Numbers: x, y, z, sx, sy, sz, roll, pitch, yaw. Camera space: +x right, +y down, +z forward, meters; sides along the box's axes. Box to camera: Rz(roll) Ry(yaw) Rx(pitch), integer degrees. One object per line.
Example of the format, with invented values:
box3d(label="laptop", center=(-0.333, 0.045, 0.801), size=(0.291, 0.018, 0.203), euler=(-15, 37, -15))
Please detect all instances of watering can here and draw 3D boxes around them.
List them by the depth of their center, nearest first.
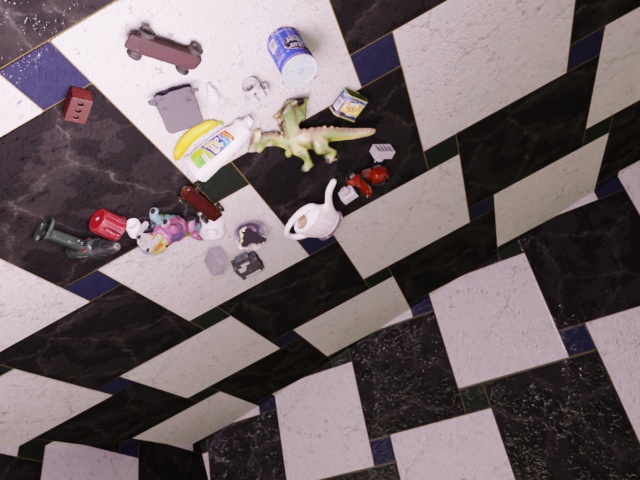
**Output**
box3d(label="watering can", center=(0.006, -0.105, 2.082), size=(0.223, 0.106, 0.343), euler=(14, 131, -47))

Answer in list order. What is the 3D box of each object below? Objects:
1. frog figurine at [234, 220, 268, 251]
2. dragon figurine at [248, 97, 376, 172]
box3d(label="frog figurine", center=(-0.270, -0.017, 2.043), size=(0.137, 0.122, 0.160), euler=(-36, -177, 0))
box3d(label="dragon figurine", center=(-0.039, -0.360, 1.674), size=(0.409, 0.125, 0.238), euler=(-22, 140, 7))
